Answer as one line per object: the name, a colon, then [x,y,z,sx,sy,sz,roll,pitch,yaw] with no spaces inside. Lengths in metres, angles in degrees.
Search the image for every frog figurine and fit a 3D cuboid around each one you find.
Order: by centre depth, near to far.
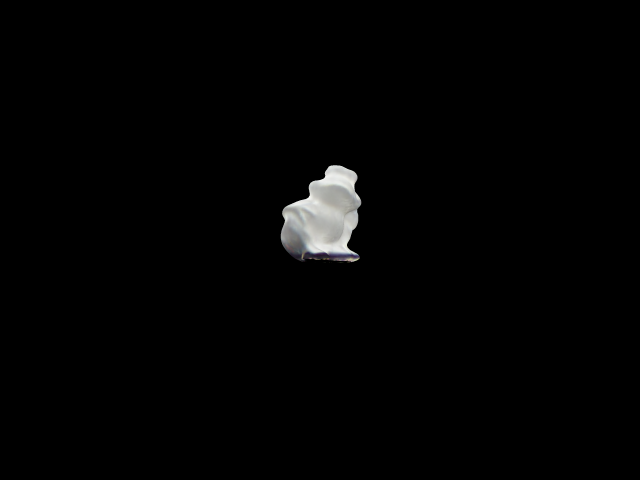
frog figurine: [0.003,-0.043,0.850,0.137,0.161,0.122,4,-9,-23]
